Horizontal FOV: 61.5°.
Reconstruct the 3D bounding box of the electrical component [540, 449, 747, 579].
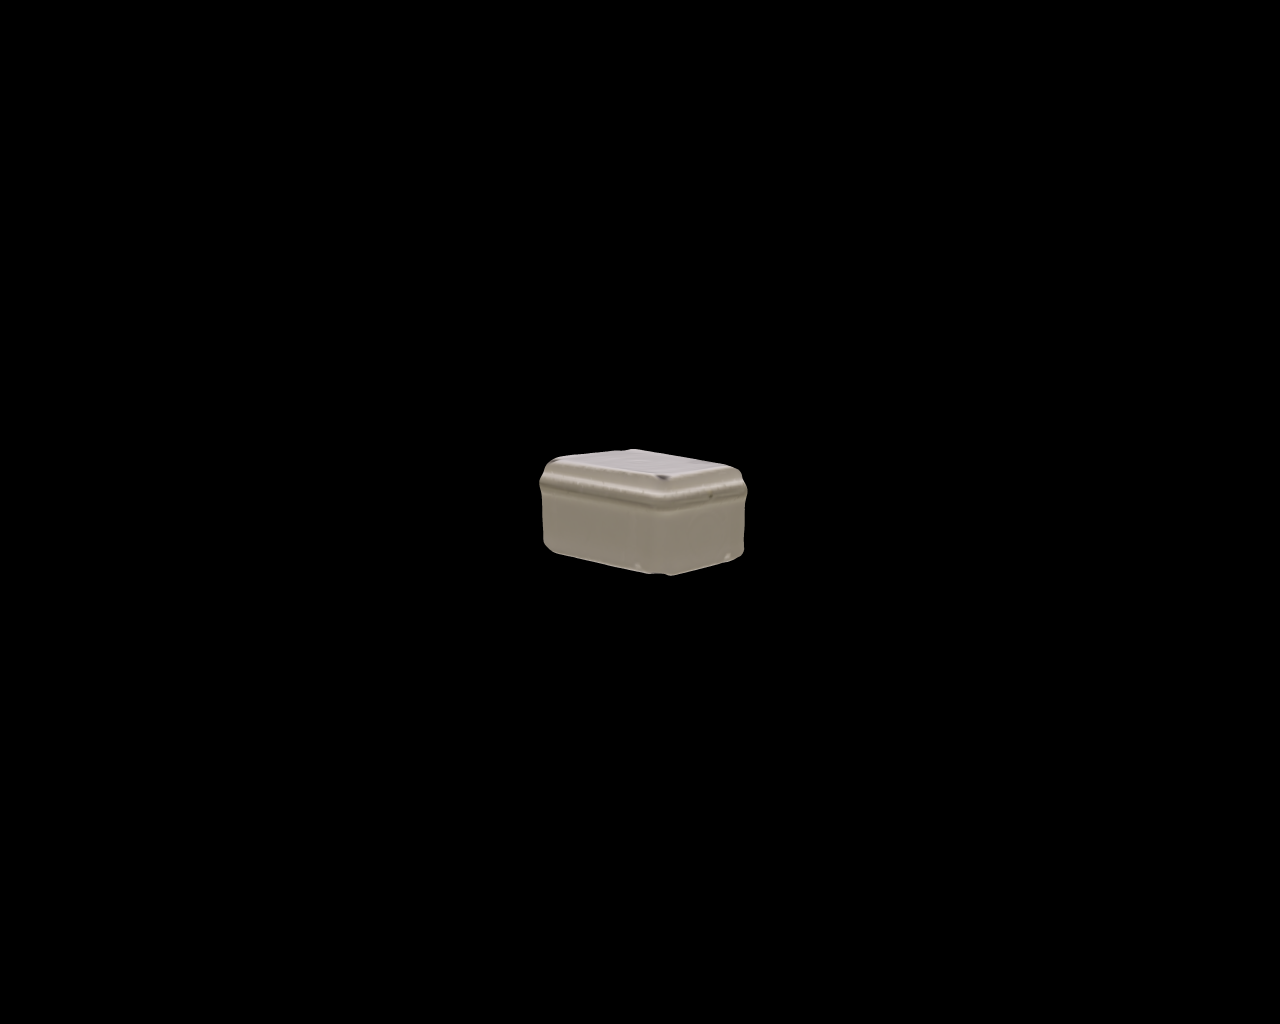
[{"bbox_3d":[0.001,-0.003,0.650,0.078,0.057,0.113,-10,15,-42],"label":"electrical component"}]
